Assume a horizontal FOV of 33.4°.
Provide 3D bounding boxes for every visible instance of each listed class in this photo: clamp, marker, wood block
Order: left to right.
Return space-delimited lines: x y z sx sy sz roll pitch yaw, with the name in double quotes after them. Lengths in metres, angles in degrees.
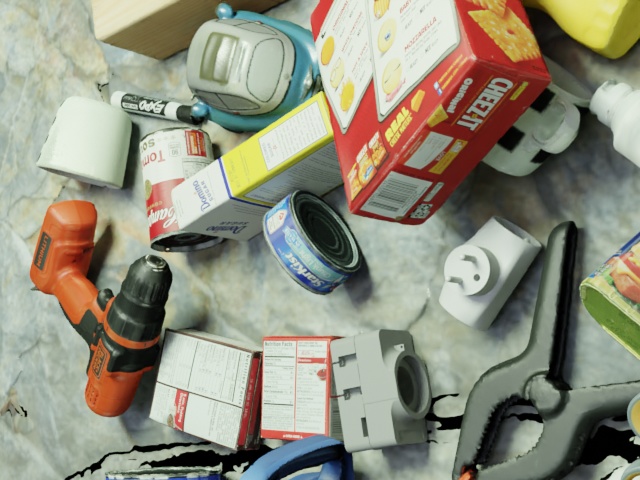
-0.159 -0.130 1.049 0.121 0.020 0.020 15 93 36 "marker"
-0.108 -0.249 0.982 0.206 0.090 0.090 -17 75 33 "wood block"
0.165 0.101 0.771 0.210 0.036 0.165 -44 60 19 "clamp"

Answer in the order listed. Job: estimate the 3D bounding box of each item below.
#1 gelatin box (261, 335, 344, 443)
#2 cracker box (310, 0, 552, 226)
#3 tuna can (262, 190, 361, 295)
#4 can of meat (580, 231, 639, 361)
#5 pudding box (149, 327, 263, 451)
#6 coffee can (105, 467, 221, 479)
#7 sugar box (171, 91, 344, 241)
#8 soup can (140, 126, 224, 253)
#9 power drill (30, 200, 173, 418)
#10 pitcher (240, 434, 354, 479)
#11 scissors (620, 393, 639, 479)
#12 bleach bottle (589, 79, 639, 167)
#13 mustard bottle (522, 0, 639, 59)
-0.013 0.125 0.903 0.073 0.030 0.089 -4 81 37 "gelatin box"
0.071 -0.142 0.776 0.164 0.072 0.214 -52 36 43 "cracker box"
-0.006 0.001 0.879 0.034 0.086 0.086 -38 64 24 "tuna can"
0.233 0.038 0.695 0.084 0.057 0.102 -39 58 -11 "can of meat"
-0.097 0.132 0.959 0.114 0.039 0.090 11 89 35 "pudding box"
-0.136 0.272 0.930 0.103 0.102 0.140 -7 80 35 "coffee can"
-0.033 -0.058 0.902 0.176 0.093 0.048 -26 69 31 "sugar box"
-0.128 -0.046 0.985 0.069 0.068 0.102 -18 73 33 "soup can"
-0.208 0.046 1.009 0.188 0.057 0.185 52 130 37 "power drill"
-0.053 0.244 0.784 0.145 0.242 0.149 -33 72 26 "pitcher"
0.284 0.126 0.674 0.202 0.016 0.096 -19 87 27 "scissors"
0.271 -0.030 0.668 0.251 0.102 0.068 41 117 32 "bleach bottle"
0.167 -0.218 0.796 0.192 0.058 0.096 39 107 33 "mustard bottle"
